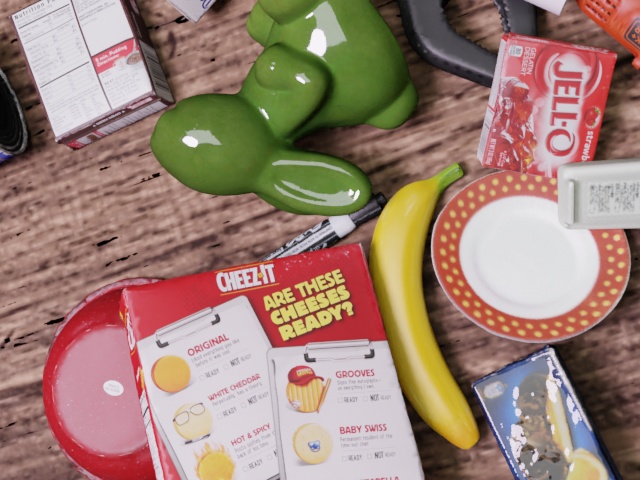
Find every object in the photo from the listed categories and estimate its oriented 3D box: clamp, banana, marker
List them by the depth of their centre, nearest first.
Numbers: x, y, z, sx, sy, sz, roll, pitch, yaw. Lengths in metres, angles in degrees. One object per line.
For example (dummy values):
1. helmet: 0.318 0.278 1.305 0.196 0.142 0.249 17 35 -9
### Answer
1. banana: 0.069 0.044 0.732 0.070 0.037 0.198 -4 84 15
2. clamp: 0.076 -0.183 0.749 0.164 0.036 0.210 -29 81 1
3. marker: -0.005 0.001 0.763 0.121 0.020 0.020 -32 78 9

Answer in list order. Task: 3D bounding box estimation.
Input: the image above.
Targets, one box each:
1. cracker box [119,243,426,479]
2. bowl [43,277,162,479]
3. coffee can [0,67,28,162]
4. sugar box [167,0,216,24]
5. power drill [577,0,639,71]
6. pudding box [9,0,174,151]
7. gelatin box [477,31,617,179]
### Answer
1. cracker box: -0.028 0.124 0.693 0.164 0.072 0.214 -11 75 -17
2. bowl: -0.138 0.106 0.765 0.162 0.055 0.162 -1 86 14
3. coffee can: -0.308 -0.081 0.800 0.140 0.102 0.103 -24 80 10
4. sugar box: -0.068 -0.253 0.779 0.176 0.048 0.093 -49 56 7
5. power drill: 0.265 -0.160 0.643 0.184 0.057 0.188 43 136 16
6. pudding box: -0.173 -0.137 0.807 0.090 0.039 0.113 -24 78 11
7. gelatin box: 0.150 -0.088 0.707 0.073 0.030 0.089 9 108 -2
